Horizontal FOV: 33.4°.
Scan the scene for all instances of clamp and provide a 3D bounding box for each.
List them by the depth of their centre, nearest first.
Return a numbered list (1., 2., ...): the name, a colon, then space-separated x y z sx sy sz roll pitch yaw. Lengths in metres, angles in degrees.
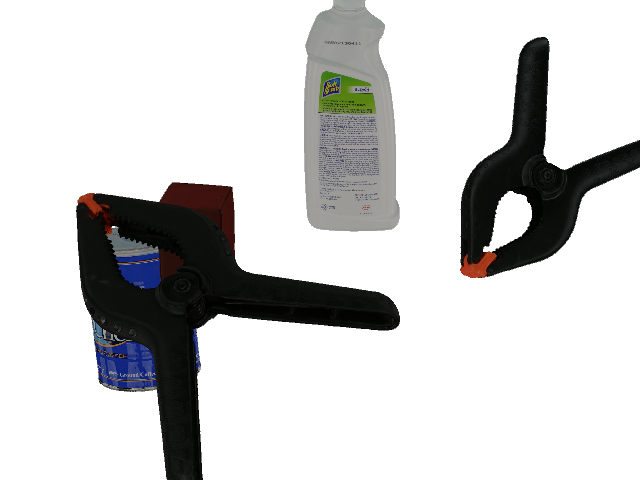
1. clamp: -0.068 0.033 0.636 0.164 0.210 0.036 -33 -31 -17
2. clamp: 0.159 -0.041 0.725 0.120 0.171 0.039 27 -7 3

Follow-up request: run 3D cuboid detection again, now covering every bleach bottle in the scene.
1. bleach bottle: 0.035 -0.132 1.074 0.102 0.251 0.068 0 31 -2

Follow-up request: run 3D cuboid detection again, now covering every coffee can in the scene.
1. coffee can: -0.174 0.063 1.042 0.103 0.140 0.103 -4 14 1

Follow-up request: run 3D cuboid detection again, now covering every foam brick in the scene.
1. foam brick: -0.099 -0.001 0.858 0.053 0.078 0.051 2 24 7
